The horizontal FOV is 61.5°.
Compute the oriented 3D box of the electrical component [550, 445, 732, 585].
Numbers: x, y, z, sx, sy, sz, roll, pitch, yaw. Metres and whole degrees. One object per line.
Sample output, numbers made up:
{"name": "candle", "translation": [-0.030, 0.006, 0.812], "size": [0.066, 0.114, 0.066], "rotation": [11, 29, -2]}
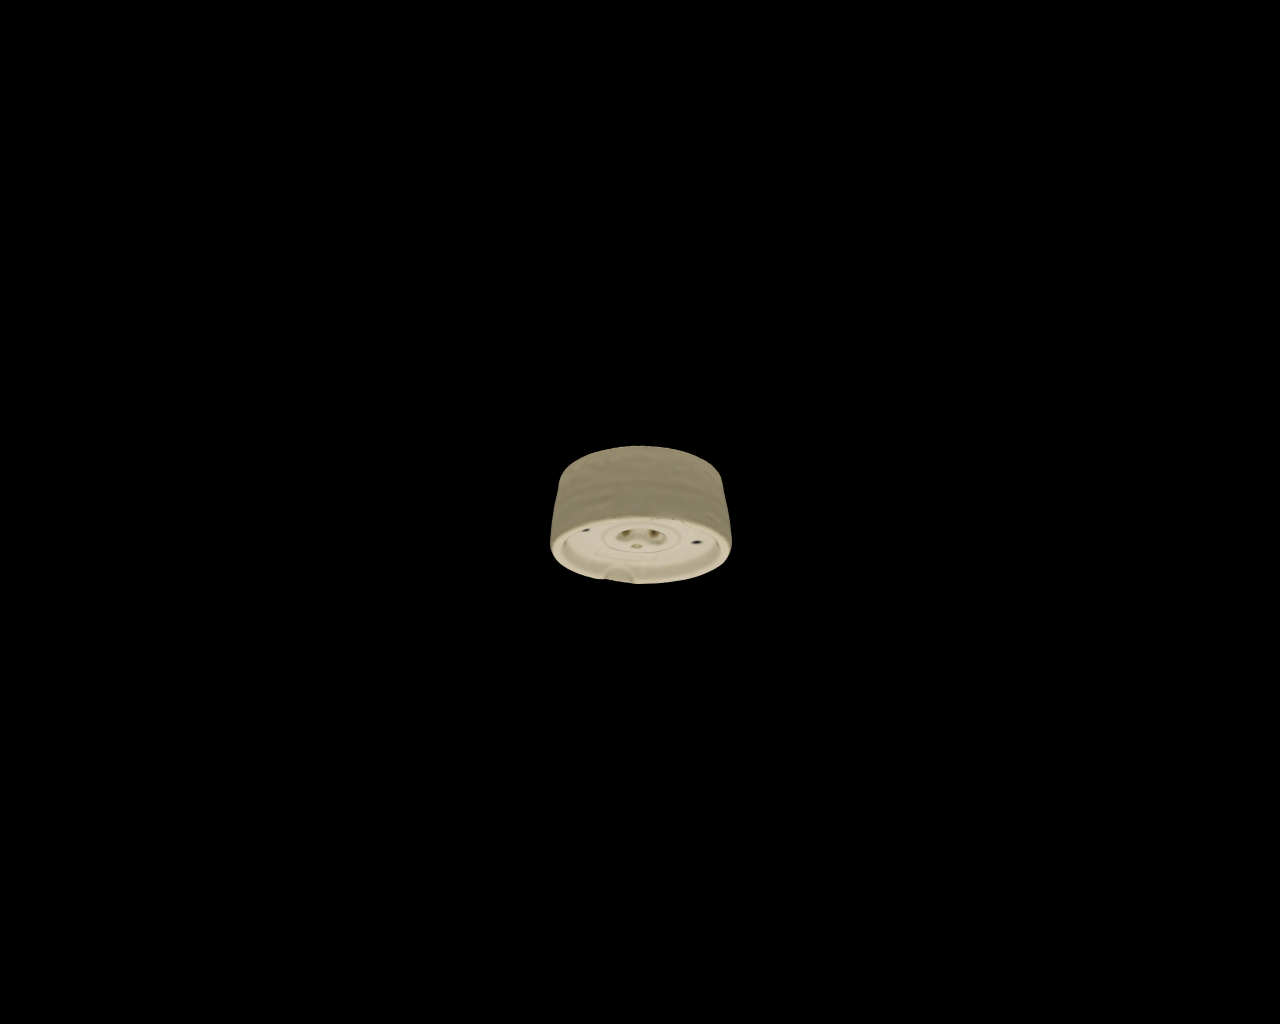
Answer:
{"name": "electrical component", "translation": [0.001, -0.003, 0.650], "size": [0.108, 0.060, 0.108], "rotation": [0, -24, 0]}
